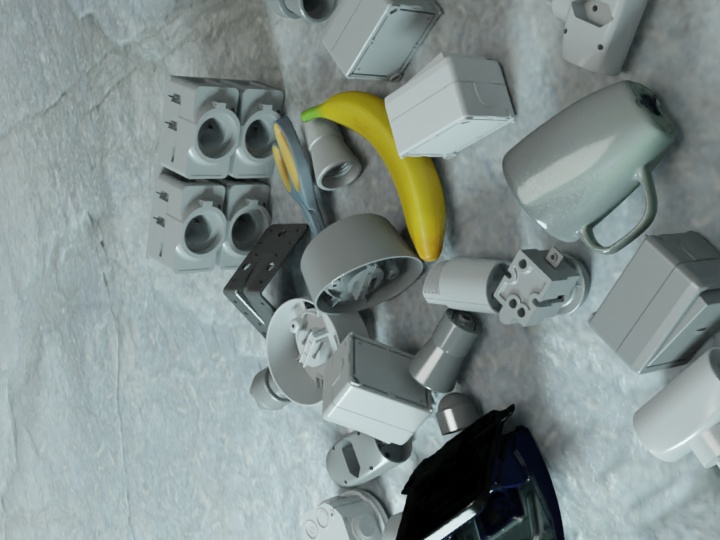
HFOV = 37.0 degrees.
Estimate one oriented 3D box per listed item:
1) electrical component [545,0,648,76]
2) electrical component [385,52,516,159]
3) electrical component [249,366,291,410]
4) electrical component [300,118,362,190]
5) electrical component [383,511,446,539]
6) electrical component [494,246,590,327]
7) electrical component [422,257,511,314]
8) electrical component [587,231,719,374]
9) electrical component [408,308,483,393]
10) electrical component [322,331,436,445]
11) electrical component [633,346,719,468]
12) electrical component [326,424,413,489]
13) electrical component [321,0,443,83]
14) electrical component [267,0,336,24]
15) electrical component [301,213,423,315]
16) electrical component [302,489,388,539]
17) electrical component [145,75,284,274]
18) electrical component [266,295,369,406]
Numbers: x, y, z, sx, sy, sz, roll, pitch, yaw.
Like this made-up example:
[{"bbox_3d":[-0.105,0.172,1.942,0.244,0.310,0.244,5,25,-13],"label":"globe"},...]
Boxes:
[{"bbox_3d":[0.164,-0.188,0.766,0.079,0.043,0.077,38,121,39],"label":"electrical component"},{"bbox_3d":[0.066,-0.130,0.869,0.096,0.062,0.061,-26,74,47],"label":"electrical component"},{"bbox_3d":[-0.078,0.112,1.069,0.062,0.043,0.043,-36,67,43],"label":"electrical component"},{"bbox_3d":[-0.030,-0.112,0.996,0.044,0.044,0.065,-48,55,40],"label":"electrical component"},{"bbox_3d":[0.053,0.233,0.932,0.055,0.045,0.045,-8,88,49],"label":"electrical component"},{"bbox_3d":[0.139,0.012,0.805,0.048,0.055,0.066,49,127,34],"label":"electrical component"},{"bbox_3d":[0.086,0.011,0.874,0.081,0.043,0.043,5,98,48],"label":"electrical component"},{"bbox_3d":[0.206,0.029,0.726,0.061,0.062,0.096,50,128,33],"label":"electrical component"},{"bbox_3d":[0.074,0.064,0.896,0.044,0.044,0.065,47,121,35],"label":"electrical component"},{"bbox_3d":[0.019,0.107,0.927,0.061,0.096,0.061,-54,23,36],"label":"electrical component"},{"bbox_3d":[0.233,0.105,0.716,0.077,0.043,0.079,-52,57,37],"label":"electrical component"},{"bbox_3d":[0.002,0.151,0.982,0.077,0.043,0.079,-38,66,44],"label":"electrical component"},{"bbox_3d":[0.012,-0.207,0.922,0.096,0.062,0.061,-54,55,37],"label":"electrical component"},{"bbox_3d":[-0.056,-0.256,1.007,0.055,0.045,0.045,23,111,45],"label":"electrical component"},{"bbox_3d":[0.000,0.000,0.931,0.099,0.099,0.064,-58,47,35],"label":"electrical component"},{"bbox_3d":[-0.012,0.248,1.002,0.080,0.051,0.080,6,98,48],"label":"electrical component"},{"bbox_3d":[-0.143,-0.093,1.075,0.060,0.105,0.186,27,113,44],"label":"electrical component"},{"bbox_3d":[-0.038,0.071,0.999,0.099,0.064,0.099,27,126,45],"label":"electrical component"}]
